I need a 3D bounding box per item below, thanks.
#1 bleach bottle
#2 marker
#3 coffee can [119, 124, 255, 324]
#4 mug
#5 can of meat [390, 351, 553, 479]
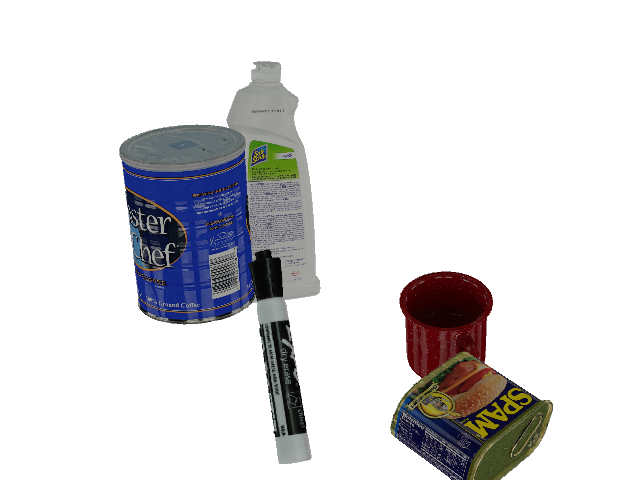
[{"bbox_3d":[-0.050,-0.063,1.139,0.102,0.251,0.068,-6,16,-24],"label":"bleach bottle"},{"bbox_3d":[-0.024,0.065,0.606,0.020,0.121,0.020,-9,-8,-2],"label":"marker"},{"bbox_3d":[-0.109,-0.015,0.893,0.103,0.140,0.103,-2,23,1],"label":"coffee can"},{"bbox_3d":[0.132,0.098,1.078,0.093,0.081,0.117,-16,38,-15],"label":"mug"},{"bbox_3d":[0.118,0.141,0.839,0.084,0.057,0.101,33,42,32],"label":"can of meat"}]
